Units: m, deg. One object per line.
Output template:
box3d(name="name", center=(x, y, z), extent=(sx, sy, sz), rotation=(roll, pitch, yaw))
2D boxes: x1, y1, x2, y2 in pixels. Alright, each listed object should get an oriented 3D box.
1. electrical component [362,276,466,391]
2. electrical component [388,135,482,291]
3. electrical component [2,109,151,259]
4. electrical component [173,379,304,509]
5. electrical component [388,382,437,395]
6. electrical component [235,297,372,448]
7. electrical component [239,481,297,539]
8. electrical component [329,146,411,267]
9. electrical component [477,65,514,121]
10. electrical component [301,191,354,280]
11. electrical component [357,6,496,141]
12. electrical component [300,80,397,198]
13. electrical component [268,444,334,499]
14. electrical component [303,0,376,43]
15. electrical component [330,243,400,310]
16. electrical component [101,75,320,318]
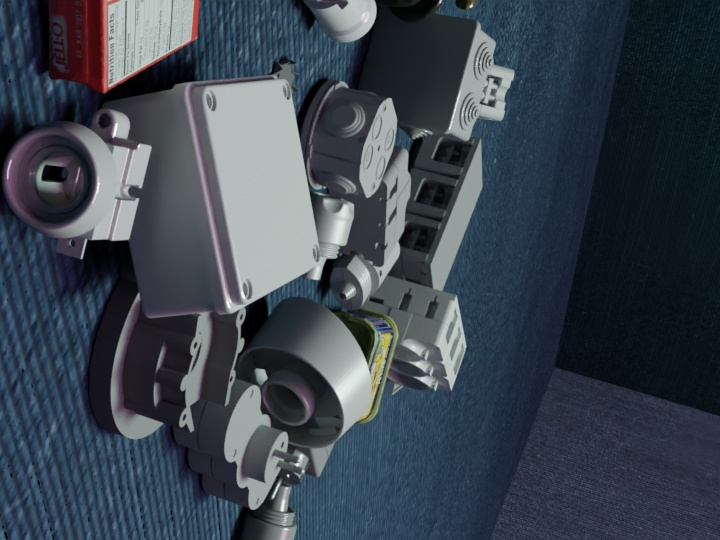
box3d(name="electrical component", center=(0.050, 0.068, 1.073), extent=(0.150, 0.089, 0.061), rotation=(68, 40, -65))
box3d(name="electrical component", center=(0.068, -0.054, 1.066), extent=(0.089, 0.062, 0.150), rotation=(76, 33, -61))
box3d(name="electrical component", center=(-0.121, -0.038, 0.460), extent=(0.055, 0.048, 0.066), rotation=(-18, 123, -81))
box3d(name="electrical component", center=(-0.073, 0.122, 0.729), extent=(0.138, 0.074, 0.052), rotation=(81, 29, -57))
box3d(name="electrical component", center=(0.072, 0.096, 1.226), extent=(0.121, 0.063, 0.078), rotation=(-20, 125, -71))
box3d(name="electrical component", center=(-0.039, 0.075, 0.766), extent=(0.064, 0.099, 0.099), rotation=(-48, 151, -45))
box3d(name="electrical component", center=(-0.072, 0.203, 0.872), extent=(0.043, 0.043, 0.062), rotation=(18, 86, -75))
box3d(name="electrical component", center=(0.008, -0.058, 0.875), extent=(0.055, 0.050, 0.089), rotation=(-59, 158, -44))
box3d(name="electrical component", center=(0.103, -0.175, 1.037), extent=(0.089, 0.056, 0.050), rotation=(-140, -117, -74))
box3d(name="electrical component", center=(-0.031, -0.024, 0.788), extent=(0.043, 0.043, 0.062), rotation=(-11, 117, -73))
box3d(name="electrical component", center=(0.052, -0.153, 0.847), extent=(0.048, 0.100, 0.099), rotation=(12, 94, -61))
box3d(name="electrical component", center=(-0.009, -0.094, 0.778), extent=(0.080, 0.051, 0.080), rotation=(16, 90, -74))
box3d(name="electrical component", center=(-0.057, 0.145, 0.856), extent=(0.065, 0.047, 0.076), rotation=(83, 27, -54))
box3d(name="electrical component", center=(-0.015, -0.176, 0.702), extent=(0.046, 0.040, 0.040), rotation=(33, 74, -67))
box3d(name="electrical component", center=(0.000, 0.000, 0.918), extent=(0.081, 0.043, 0.043), rotation=(-55, 156, -49))
box3d(name="electrical component", center=(-0.072, -0.040, 0.548), extent=(0.109, 0.056, 0.108), rotation=(-32, 114, -67))
